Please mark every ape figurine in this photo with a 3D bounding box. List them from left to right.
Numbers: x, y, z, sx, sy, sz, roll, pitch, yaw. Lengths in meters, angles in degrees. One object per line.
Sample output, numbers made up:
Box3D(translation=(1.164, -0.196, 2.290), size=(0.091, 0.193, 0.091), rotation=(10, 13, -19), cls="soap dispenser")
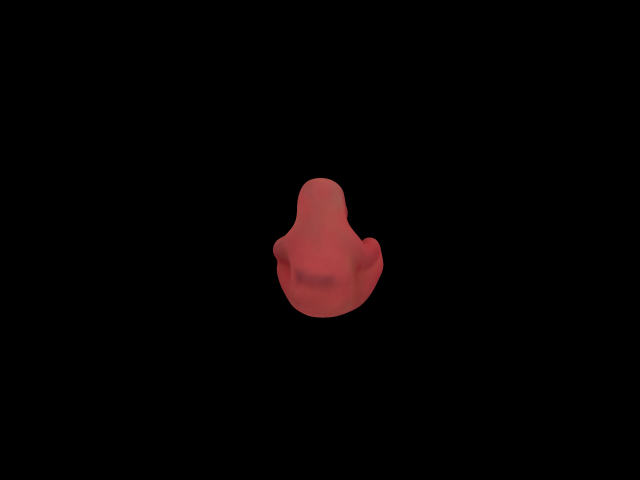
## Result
Box3D(translation=(0.004, 0.001, 0.400), size=(0.077, 0.092, 0.076), rotation=(7, 21, 19), cls="ape figurine")
